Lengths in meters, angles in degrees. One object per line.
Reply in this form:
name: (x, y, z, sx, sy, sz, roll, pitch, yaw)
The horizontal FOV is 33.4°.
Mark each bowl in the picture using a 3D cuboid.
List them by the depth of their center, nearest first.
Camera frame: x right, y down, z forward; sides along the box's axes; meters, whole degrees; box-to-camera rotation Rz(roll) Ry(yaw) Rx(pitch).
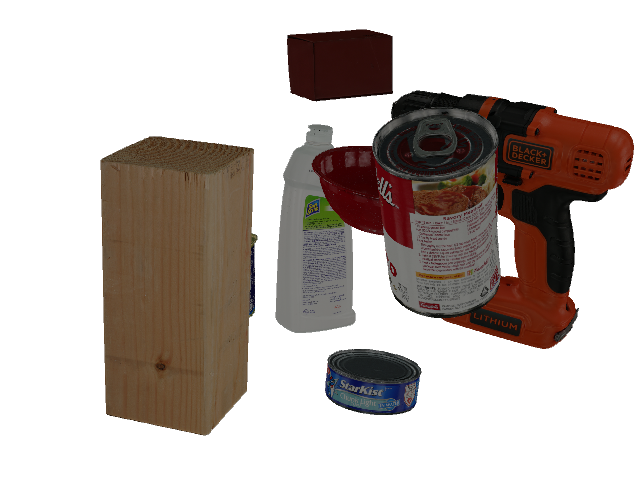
bowl: (0.068, -0.047, 1.115, 0.162, 0.055, 0.162, 6, 23, -3)

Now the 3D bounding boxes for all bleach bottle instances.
bleach bottle: (-0.001, -0.016, 1.305, 0.102, 0.251, 0.068, -7, 20, -30)

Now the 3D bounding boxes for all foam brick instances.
foam brick: (0.017, -0.151, 0.917, 0.078, 0.051, 0.053, -9, 20, -24)

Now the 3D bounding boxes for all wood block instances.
wood block: (-0.110, 0.032, 0.826, 0.091, 0.206, 0.090, 9, 20, 16)

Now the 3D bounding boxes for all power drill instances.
power drill: (0.136, -0.019, 0.822, 0.185, 0.188, 0.057, 16, 34, 26)

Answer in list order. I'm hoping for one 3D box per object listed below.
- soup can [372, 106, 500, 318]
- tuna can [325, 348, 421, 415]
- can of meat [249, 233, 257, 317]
soup can: (0.068, -0.015, 0.606, 0.068, 0.102, 0.068, -6, 38, 5)
tuna can: (0.047, 0.128, 0.971, 0.086, 0.034, 0.086, 6, 12, -1)
can of meat: (-0.118, 0.037, 1.124, 0.102, 0.084, 0.057, 3, 17, 9)
